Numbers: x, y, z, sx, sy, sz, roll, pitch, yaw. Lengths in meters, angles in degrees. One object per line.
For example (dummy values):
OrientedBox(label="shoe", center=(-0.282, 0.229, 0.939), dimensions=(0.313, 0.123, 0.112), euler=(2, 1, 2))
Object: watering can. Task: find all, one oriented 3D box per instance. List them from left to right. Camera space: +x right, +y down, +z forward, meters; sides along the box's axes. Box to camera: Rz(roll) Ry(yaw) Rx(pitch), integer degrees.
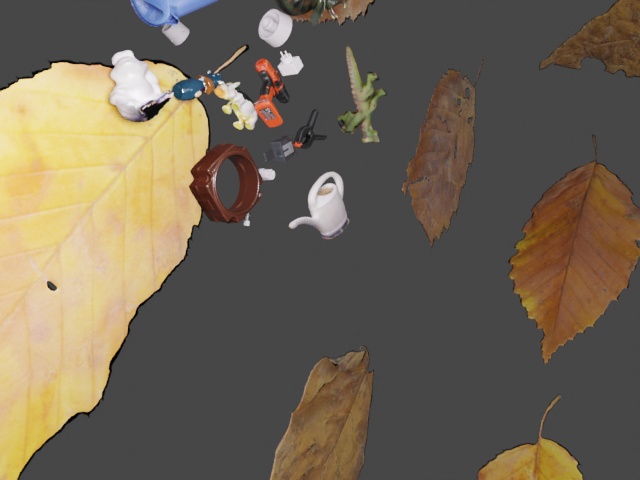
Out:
OrientedBox(label="watering can", center=(0.006, -0.094, 1.863), dimensions=(0.355, 0.104, 0.220), euler=(-55, 134, -38))

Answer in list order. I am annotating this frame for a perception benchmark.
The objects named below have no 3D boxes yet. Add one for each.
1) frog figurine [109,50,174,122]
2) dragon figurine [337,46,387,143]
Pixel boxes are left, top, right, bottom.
OrientedBox(label="frog figurine", center=(-0.452, -0.368, 1.241), dimensions=(0.159, 0.121, 0.140), euler=(45, 59, -2))
OrientedBox(label="dragon figurine", center=(0.145, -0.536, 2.041), dimensions=(0.403, 0.122, 0.246), euler=(44, 65, -45))
